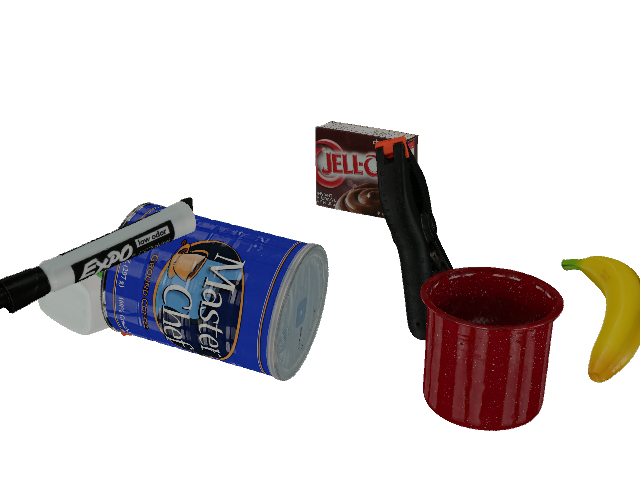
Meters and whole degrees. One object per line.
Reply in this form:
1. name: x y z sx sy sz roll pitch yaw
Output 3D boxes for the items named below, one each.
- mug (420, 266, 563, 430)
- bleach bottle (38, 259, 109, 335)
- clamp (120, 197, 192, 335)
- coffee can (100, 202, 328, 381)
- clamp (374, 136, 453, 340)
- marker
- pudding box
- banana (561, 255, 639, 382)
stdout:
1. mug: 0.111 0.068 0.724 0.093 0.081 0.117 1 23 0
2. bleach bottle: -0.191 0.036 1.222 0.103 0.068 0.250 23 28 36
3. clamp: -0.127 0.025 1.018 0.165 0.036 0.209 26 37 28
4. coffee can: -0.077 0.037 0.797 0.140 0.103 0.102 14 4 17
5. clamp: 0.080 -0.001 0.921 0.039 0.171 0.120 -17 19 18
6. marker: -0.122 0.008 0.579 0.120 0.020 0.020 -26 15 -32
7. pudding box: 0.049 -0.076 1.148 0.114 0.090 0.039 11 25 29
8. banana: 0.278 0.066 1.017 0.070 0.037 0.197 -29 23 19
